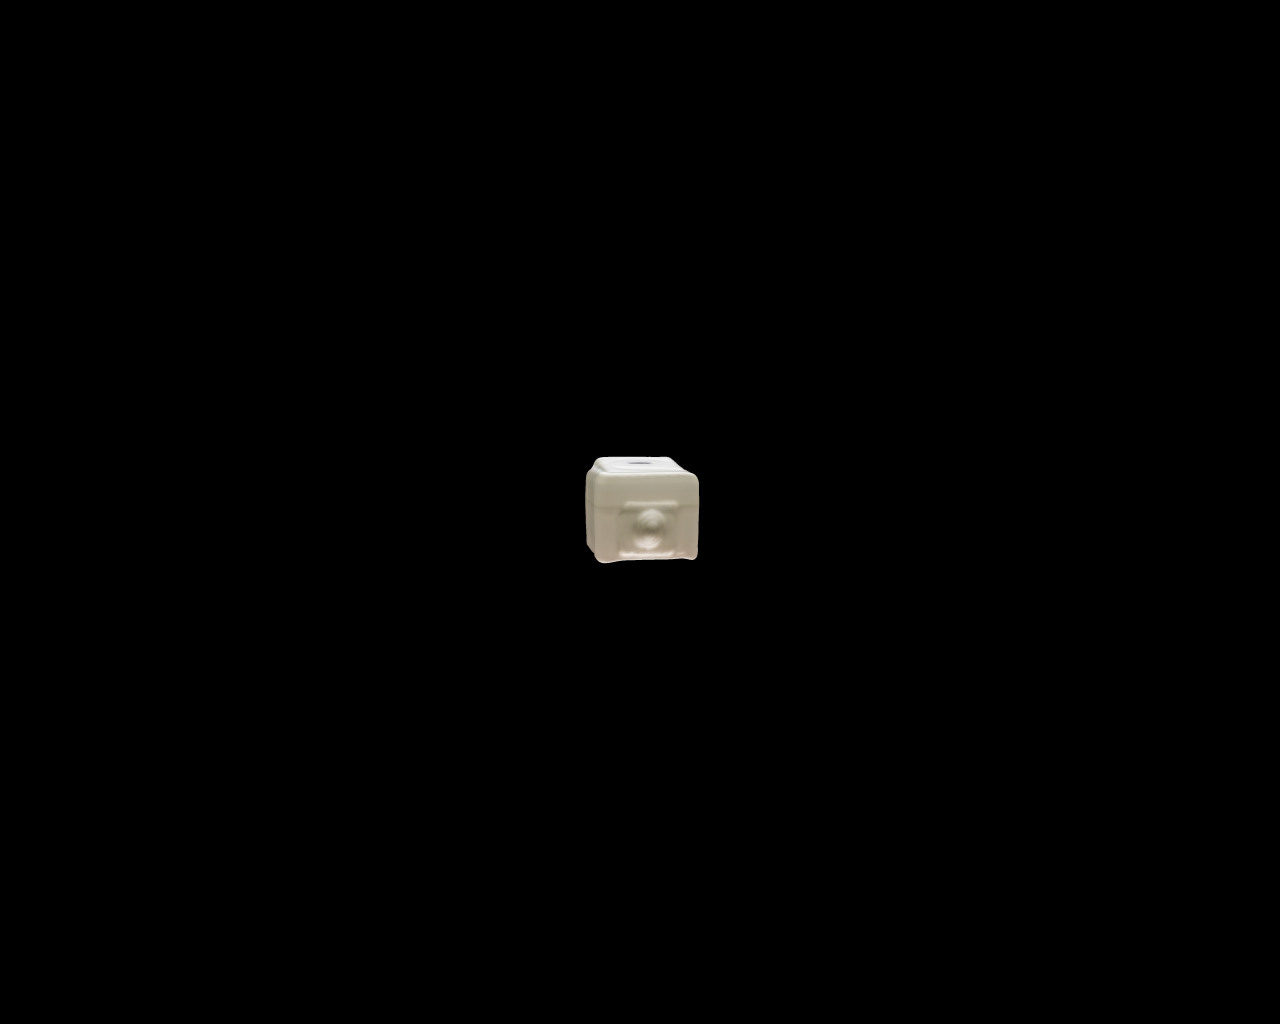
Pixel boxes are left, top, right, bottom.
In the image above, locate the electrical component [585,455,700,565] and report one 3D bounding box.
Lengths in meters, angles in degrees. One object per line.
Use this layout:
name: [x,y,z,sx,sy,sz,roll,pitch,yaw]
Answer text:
electrical component: [0.001,-0.003,0.650,0.062,0.061,0.096,-1,5,-7]
